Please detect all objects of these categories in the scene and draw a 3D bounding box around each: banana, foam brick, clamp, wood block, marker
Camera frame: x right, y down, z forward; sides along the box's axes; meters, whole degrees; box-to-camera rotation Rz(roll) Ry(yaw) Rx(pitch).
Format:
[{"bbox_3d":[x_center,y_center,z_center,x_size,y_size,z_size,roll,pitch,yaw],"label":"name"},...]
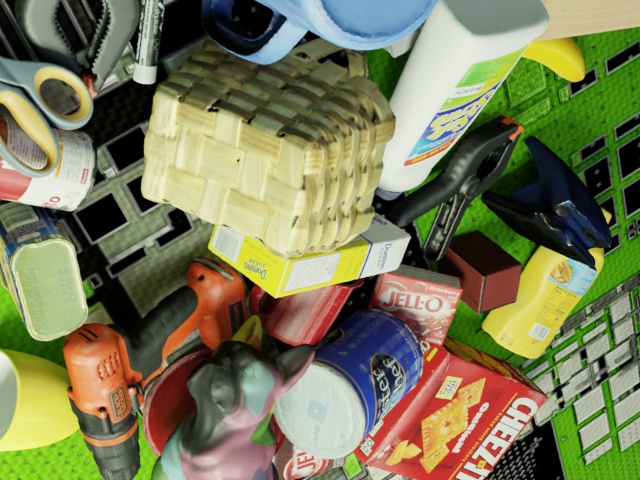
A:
[{"bbox_3d":[0.193,-0.187,1.047,0.197,0.037,0.070,-5,141,-28],"label":"banana"},{"bbox_3d":[0.171,0.034,1.150,0.051,0.078,0.053,-17,128,-26],"label":"foam brick"},{"bbox_3d":[-0.171,-0.207,0.794,0.164,0.036,0.210,-15,129,-14],"label":"clamp"},{"bbox_3d":[0.237,-0.249,0.994,0.205,0.090,0.091,-12,126,-25],"label":"wood block"},{"bbox_3d":[0.137,-0.059,1.087,0.171,0.039,0.120,-56,151,8],"label":"clamp"},{"bbox_3d":[-0.133,-0.184,0.851,0.020,0.020,0.121,-5,122,-30],"label":"marker"}]

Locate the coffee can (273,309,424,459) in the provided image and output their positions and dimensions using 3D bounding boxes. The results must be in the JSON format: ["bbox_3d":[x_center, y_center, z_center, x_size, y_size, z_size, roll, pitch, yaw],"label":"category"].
[{"bbox_3d":[0.030,0.142,1.077,0.140,0.103,0.103,-33,141,-54],"label":"coffee can"}]

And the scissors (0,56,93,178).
[{"bbox_3d":[-0.238,-0.143,0.784,0.096,0.016,0.201,-37,109,-34],"label":"scissors"}]

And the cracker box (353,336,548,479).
[{"bbox_3d":[0.149,0.205,1.255,0.213,0.072,0.164,27,104,-42],"label":"cracker box"}]

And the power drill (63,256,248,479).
[{"bbox_3d":[-0.144,0.116,0.975,0.187,0.057,0.184,-40,143,-37],"label":"power drill"}]

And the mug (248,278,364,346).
[{"bbox_3d":[-0.024,0.050,1.026,0.117,0.093,0.082,-3,128,-54],"label":"mug"}]

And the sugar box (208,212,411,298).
[{"bbox_3d":[-0.006,0.002,0.973,0.175,0.093,0.048,-7,124,-50],"label":"sugar box"}]

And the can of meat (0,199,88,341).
[{"bbox_3d":[-0.233,0.020,0.881,0.057,0.084,0.102,-19,128,-20],"label":"can of meat"}]

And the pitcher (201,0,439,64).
[{"bbox_3d":[-0.015,-0.209,0.756,0.145,0.243,0.149,-27,125,-10],"label":"pitcher"}]

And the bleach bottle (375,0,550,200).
[{"bbox_3d":[0.107,-0.122,0.967,0.102,0.068,0.251,-21,156,-30],"label":"bleach bottle"}]

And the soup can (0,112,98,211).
[{"bbox_3d":[-0.235,-0.063,0.835,0.102,0.069,0.068,12,113,-38],"label":"soup can"}]

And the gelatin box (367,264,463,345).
[{"bbox_3d":[0.098,0.067,1.134,0.089,0.030,0.073,13,117,-6],"label":"gelatin box"}]

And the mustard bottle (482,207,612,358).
[{"bbox_3d":[0.273,0.044,1.234,0.096,0.058,0.192,23,106,-41],"label":"mustard bottle"}]

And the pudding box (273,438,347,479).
[{"bbox_3d":[-0.014,0.210,1.176,0.089,0.039,0.113,-11,124,-23],"label":"pudding box"}]

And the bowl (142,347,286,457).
[{"bbox_3d":[-0.095,0.188,1.074,0.162,0.055,0.162,-6,115,-14],"label":"bowl"}]
